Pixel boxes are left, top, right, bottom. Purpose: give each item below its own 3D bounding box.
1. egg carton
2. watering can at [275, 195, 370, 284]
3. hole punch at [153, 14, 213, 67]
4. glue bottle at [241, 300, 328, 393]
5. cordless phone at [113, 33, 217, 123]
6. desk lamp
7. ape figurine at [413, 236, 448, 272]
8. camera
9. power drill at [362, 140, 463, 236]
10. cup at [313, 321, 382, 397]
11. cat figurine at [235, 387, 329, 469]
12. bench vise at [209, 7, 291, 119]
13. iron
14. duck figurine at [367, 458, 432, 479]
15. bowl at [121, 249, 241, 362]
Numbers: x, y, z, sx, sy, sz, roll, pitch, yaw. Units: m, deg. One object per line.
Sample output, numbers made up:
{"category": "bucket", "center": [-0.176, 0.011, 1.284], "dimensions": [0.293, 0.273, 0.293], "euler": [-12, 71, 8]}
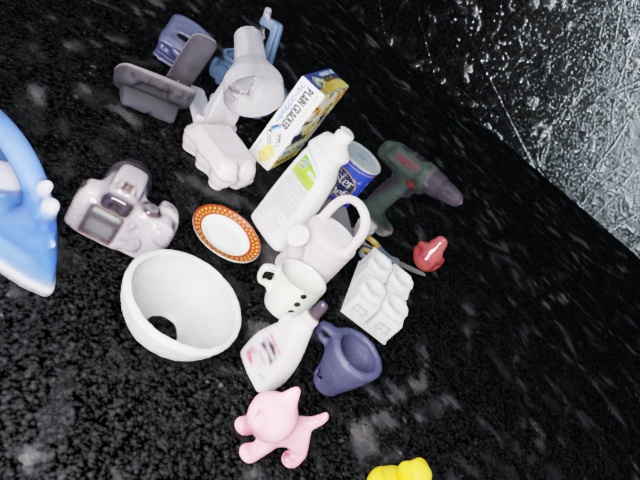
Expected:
{"category": "egg carton", "center": [-0.191, -0.162, 1.093], "dimensions": [0.150, 0.069, 0.107], "euler": [52, 32, 16]}
{"category": "watering can", "center": [0.010, 0.005, 0.989], "dimensions": [0.101, 0.193, 0.173], "euler": [46, 30, 7]}
{"category": "hole punch", "center": [-0.305, -0.437, 1.288], "dimensions": [0.109, 0.091, 0.101], "euler": [30, 32, -20]}
{"category": "glue bottle", "center": [-0.043, 0.136, 0.783], "dimensions": [0.037, 0.173, 0.078], "euler": [0, 50, -49]}
{"category": "cordless phone", "center": [-0.288, -0.326, 1.073], "dimensions": [0.148, 0.184, 0.094], "euler": [12, 42, -41]}
{"category": "desk lamp", "center": [-0.172, -0.313, 1.162], "dimensions": [0.118, 0.213, 0.203], "euler": [14, 40, -39]}
{"category": "ape figurine", "center": [0.269, 0.028, 1.363], "dimensions": [0.078, 0.092, 0.076], "euler": [46, 30, 7]}
{"category": "camera", "center": [-0.272, -0.059, 0.837], "dimensions": [0.143, 0.100, 0.136], "euler": [30, 32, -21]}
{"category": "power drill", "center": [0.194, -0.109, 1.334], "dimensions": [0.229, 0.208, 0.076], "euler": [52, 31, 16]}
{"category": "cup", "center": [0.023, 0.186, 0.872], "dimensions": [0.118, 0.094, 0.092], "euler": [43, 30, 1]}
{"category": "cat figurine", "center": [-0.047, 0.228, 0.716], "dimensions": [0.128, 0.117, 0.067], "euler": [18, 38, -35]}
{"category": "bench vise", "center": [-0.128, -0.408, 1.328], "dimensions": [0.208, 0.219, 0.121], "euler": [33, 31, -16]}
{"category": "iron", "center": [-0.375, -0.070, 0.689], "dimensions": [0.258, 0.141, 0.119], "euler": [48, 31, 9]}
{"category": "duck figurine", "center": [0.115, 0.340, 0.794], "dimensions": [0.077, 0.086, 0.105], "euler": [50, 31, 14]}
{"category": "bowl", "center": [-0.192, 0.097, 0.756], "dimensions": [0.168, 0.074, 0.167], "euler": [30, 32, -21]}
